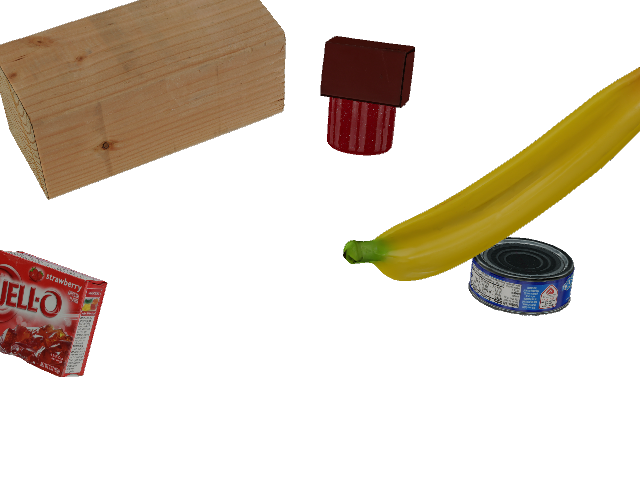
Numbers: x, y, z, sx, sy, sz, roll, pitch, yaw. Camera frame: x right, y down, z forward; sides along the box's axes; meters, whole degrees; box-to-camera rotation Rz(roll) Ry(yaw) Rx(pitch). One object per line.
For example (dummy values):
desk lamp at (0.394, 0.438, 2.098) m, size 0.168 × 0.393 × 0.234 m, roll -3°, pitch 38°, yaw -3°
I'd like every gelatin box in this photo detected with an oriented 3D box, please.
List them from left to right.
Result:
gelatin box at (-0.208, 0.053, 0.789) m, size 0.089 × 0.073 × 0.030 m, roll 17°, pitch 3°, yaw 25°

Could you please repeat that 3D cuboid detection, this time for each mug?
mug at (0.057, -0.157, 1.315) m, size 0.093 × 0.081 × 0.117 m, roll 17°, pitch 26°, yaw 27°

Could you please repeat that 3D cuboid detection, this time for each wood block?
wood block at (-0.138, -0.124, 0.839) m, size 0.205 × 0.090 × 0.091 m, roll -23°, pitch -33°, yaw -20°

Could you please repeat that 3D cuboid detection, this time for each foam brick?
foam brick at (0.043, -0.156, 0.983) m, size 0.078 × 0.051 × 0.053 m, roll 10°, pitch 18°, yaw 12°

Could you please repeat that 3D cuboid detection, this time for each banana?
banana at (0.105, -0.028, 0.580) m, size 0.198 × 0.037 × 0.069 m, roll -32°, pitch -12°, yaw 0°

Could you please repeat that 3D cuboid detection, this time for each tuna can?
tuna can at (0.169, 0.029, 0.897) m, size 0.086 × 0.034 × 0.086 m, roll 3°, pitch 24°, yaw -1°
